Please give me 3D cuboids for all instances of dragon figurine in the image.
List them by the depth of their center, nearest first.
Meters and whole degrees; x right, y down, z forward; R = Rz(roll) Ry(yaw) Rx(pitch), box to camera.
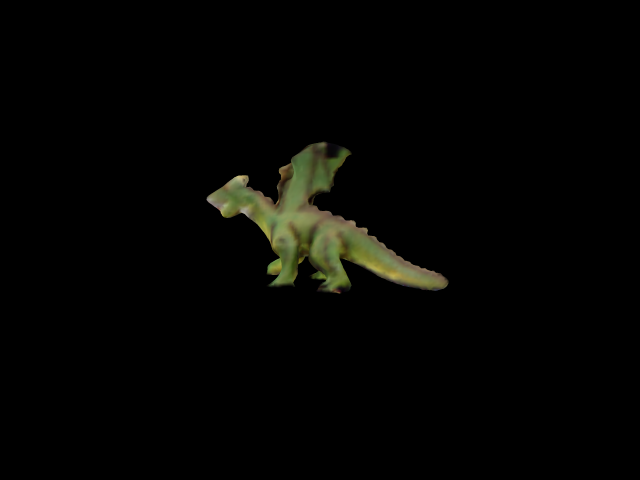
[{"bbox_3d":[0.003,-0.043,0.850,0.410,0.243,0.122,1,1,17],"label":"dragon figurine"}]
